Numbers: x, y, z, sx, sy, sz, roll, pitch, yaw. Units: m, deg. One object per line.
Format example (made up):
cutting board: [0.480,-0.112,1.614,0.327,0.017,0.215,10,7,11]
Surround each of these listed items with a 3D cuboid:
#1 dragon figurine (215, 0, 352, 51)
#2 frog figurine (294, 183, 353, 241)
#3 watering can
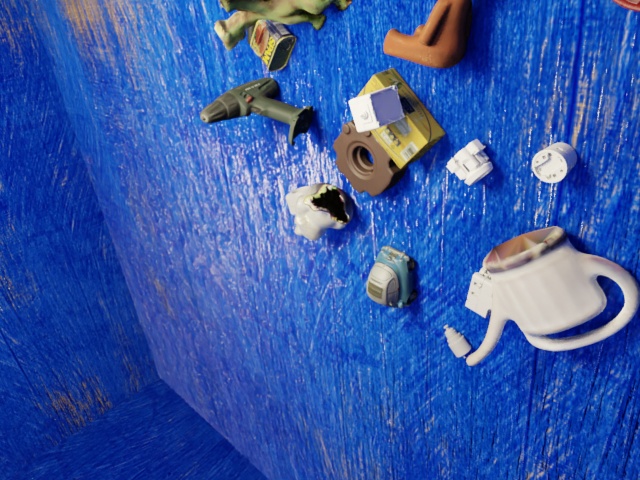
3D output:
dragon figurine: [-0.076,-0.470,0.980,0.407,0.245,0.122,-15,98,56]
frog figurine: [0.004,-0.064,1.271,0.156,0.137,0.125,126,152,-62]
watering can: [0.369,0.108,0.924,0.343,0.105,0.224,-30,91,36]
